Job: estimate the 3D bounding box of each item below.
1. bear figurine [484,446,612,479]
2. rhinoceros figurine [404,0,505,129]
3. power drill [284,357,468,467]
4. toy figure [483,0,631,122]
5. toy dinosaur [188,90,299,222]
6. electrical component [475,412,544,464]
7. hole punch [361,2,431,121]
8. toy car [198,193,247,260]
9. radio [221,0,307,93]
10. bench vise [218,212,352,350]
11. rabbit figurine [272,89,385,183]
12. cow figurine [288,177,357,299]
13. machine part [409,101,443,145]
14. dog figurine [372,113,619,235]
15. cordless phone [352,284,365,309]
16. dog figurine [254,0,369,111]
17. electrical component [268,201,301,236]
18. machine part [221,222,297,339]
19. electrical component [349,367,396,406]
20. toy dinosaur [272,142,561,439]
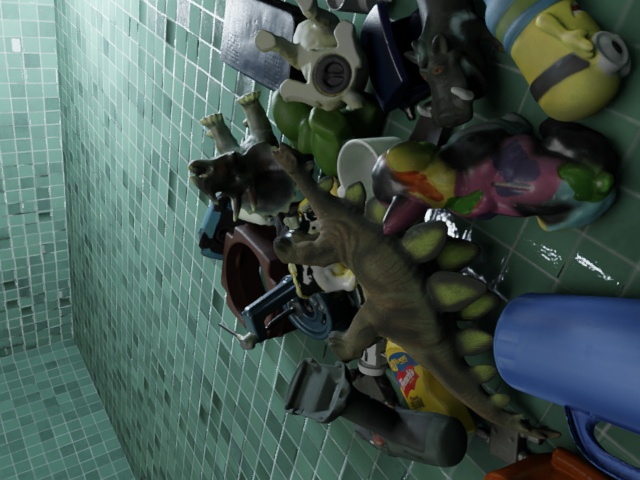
[{"bbox_3d":[0.288,0.297,0.547,0.196,0.132,0.120,6,109,60],"label":"bear figurine"},{"bbox_3d":[0.147,-0.220,0.597,0.073,0.112,0.190,-9,84,52],"label":"rhinoceros figurine"},{"bbox_3d":[0.057,0.230,0.698,0.207,0.086,0.232,39,154,-24],"label":"power drill"},{"bbox_3d":[0.222,-0.198,0.528,0.180,0.082,0.089,56,151,20],"label":"toy figure"},{"bbox_3d":[-0.108,-0.127,0.913,0.405,0.131,0.192,-58,-54,-85],"label":"toy dinosaur"},{"bbox_3d":[0.240,0.251,0.686,0.094,0.021,0.063,16,112,52],"label":"electrical component"},{"bbox_3d":[0.095,-0.230,0.688,0.116,0.092,0.142,-25,83,58],"label":"hole punch"},{"bbox_3d":[-0.202,-0.043,1.144,0.103,0.109,0.161,56,133,54],"label":"toy car"},{"bbox_3d":[-0.083,-0.337,0.914,0.230,0.073,0.131,39,129,40],"label":"radio"},{"bbox_3d":[-0.039,0.080,0.851,0.129,0.240,0.223,13,126,44],"label":"bench vise"},{"bbox_3d":[0.000,-0.168,0.816,0.170,0.121,0.158,37,150,27],"label":"rabbit figurine"},{"bbox_3d":[-0.002,-0.003,0.765,0.068,0.098,0.167,87,175,-88],"label":"cow figurine"},{"bbox_3d":[0.135,-0.120,0.708,0.084,0.039,0.138,56,141,35],"label":"machine part"},{"bbox_3d":[0.160,-0.059,0.536,0.192,0.219,0.108,29,126,48],"label":"dog figurine"},{"bbox_3d":[0.080,0.039,0.806,0.184,0.089,0.146,153,102,-71],"label":"cordless phone"},{"bbox_3d":[0.021,-0.239,0.741,0.121,0.190,0.172,-28,86,21],"label":"dog figurine"},{"bbox_3d":[-0.037,-0.011,0.945,0.047,0.075,0.119,-49,57,49],"label":"electrical component"},{"bbox_3d":[-0.112,0.080,1.068,0.202,0.087,0.200,40,130,39],"label":"machine part"},{"bbox_3d":[0.082,0.256,0.887,0.078,0.045,0.102,-48,62,50],"label":"electrical component"},{"bbox_3d":[0.101,0.071,0.641,0.198,0.105,0.471,-32,98,25],"label":"toy dinosaur"}]
